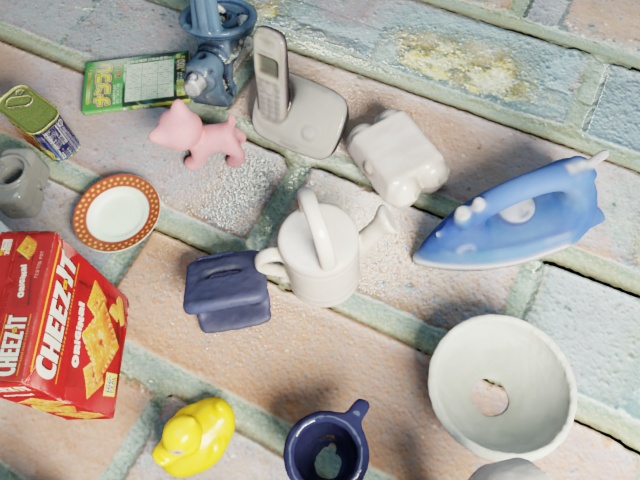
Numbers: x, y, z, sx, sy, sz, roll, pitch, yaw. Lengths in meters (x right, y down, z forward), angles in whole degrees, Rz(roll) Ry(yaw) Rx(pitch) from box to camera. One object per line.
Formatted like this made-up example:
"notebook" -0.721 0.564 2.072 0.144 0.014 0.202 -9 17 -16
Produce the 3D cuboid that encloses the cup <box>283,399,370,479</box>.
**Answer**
"cup" 0.017 0.235 0.647 0.091 0.095 0.118 33 70 18

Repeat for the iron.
"iron" 0.245 -0.040 0.740 0.258 0.141 0.118 -20 64 -6

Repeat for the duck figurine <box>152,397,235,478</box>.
"duck figurine" -0.150 0.225 0.667 0.105 0.086 0.077 -42 69 -16

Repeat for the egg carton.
"egg carton" 0.109 -0.118 0.827 0.107 0.069 0.150 -30 66 -11

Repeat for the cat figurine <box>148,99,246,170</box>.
"cat figurine" -0.179 -0.159 0.837 0.128 0.118 0.067 -7 64 0

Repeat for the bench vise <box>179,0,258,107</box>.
"bench vise" -0.155 -0.321 0.857 0.121 0.220 0.207 -7 64 1

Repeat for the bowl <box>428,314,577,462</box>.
"bowl" 0.207 0.177 0.675 0.167 0.075 0.167 -1 64 3

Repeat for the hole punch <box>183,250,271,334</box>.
"hole punch" -0.123 0.059 0.743 0.108 0.091 0.101 -11 64 -2

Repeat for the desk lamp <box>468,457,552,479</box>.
"desk lamp" 0.118 0.293 0.546 0.203 0.214 0.118 -14 64 -3

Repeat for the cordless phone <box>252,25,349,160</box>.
"cordless phone" -0.033 -0.210 0.816 0.147 0.185 0.094 23 68 14

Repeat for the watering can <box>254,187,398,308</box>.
"watering can" 0.006 0.001 0.706 0.173 0.194 0.100 -36 67 -13
